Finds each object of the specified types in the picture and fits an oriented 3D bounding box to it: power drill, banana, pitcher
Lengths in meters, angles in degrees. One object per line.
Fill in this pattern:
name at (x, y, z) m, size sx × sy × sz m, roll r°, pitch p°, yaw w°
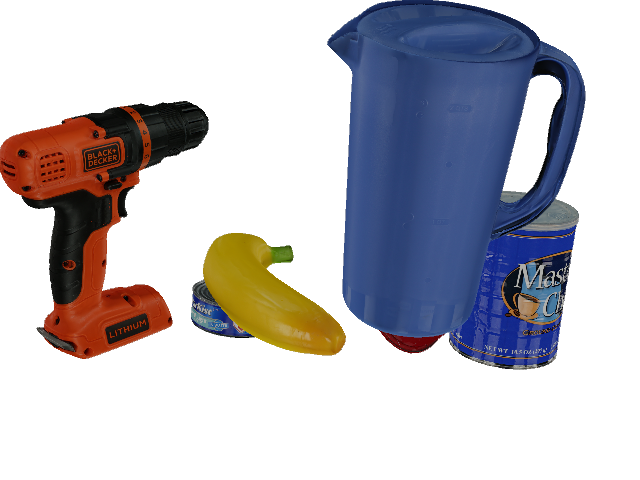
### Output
power drill at (-0.162, -0.013, 0.851) m, size 0.184 × 0.188 × 0.057 m, roll -19°, pitch 27°, yaw -41°
banana at (-0.037, 0.026, 0.663) m, size 0.069 × 0.037 × 0.198 m, roll -4°, pitch 17°, yaw -9°
pitcher at (0.091, -0.050, 0.811) m, size 0.144 × 0.243 × 0.149 m, roll -20°, pitch 38°, yaw -36°

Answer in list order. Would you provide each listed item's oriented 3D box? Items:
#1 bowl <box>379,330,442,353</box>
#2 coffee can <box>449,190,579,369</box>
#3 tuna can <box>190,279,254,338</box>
bowl at (0.121, 0.047, 1.218) m, size 0.055 × 0.162 × 0.161 m, roll -11°, pitch -7°, yaw 41°
coffee can at (0.178, 0.035, 0.993) m, size 0.103 × 0.140 × 0.103 m, roll 4°, pitch 19°, yaw -2°
tuna can at (-0.084, 0.065, 1.047) m, size 0.086 × 0.034 × 0.086 m, roll 6°, pitch 16°, yaw -2°
